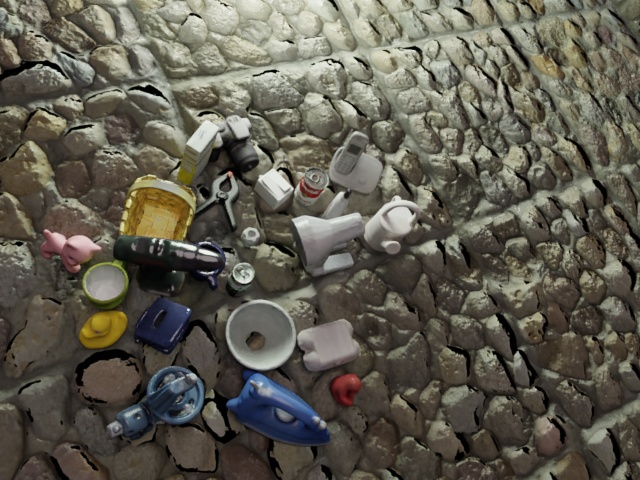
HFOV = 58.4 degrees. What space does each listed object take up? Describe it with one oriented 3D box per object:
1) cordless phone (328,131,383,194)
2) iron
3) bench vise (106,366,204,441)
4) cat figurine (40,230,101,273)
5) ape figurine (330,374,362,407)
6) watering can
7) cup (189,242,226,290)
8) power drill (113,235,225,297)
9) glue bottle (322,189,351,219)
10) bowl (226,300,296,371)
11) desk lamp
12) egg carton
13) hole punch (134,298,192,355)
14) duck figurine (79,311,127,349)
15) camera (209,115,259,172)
[{"bbox_3d":[0.115,-0.218,1.579,0.148,0.185,0.094,19,62,-11],"label":"cordless phone"},{"bbox_3d":[-0.068,0.379,1.264,0.258,0.141,0.119,29,60,-6],"label":"iron"},{"bbox_3d":[-0.313,0.336,1.147,0.121,0.219,0.208,42,60,2],"label":"bench vise"},{"bbox_3d":[-0.552,0.016,1.263,0.128,0.117,0.067,29,60,-5],"label":"cat figurine"},{"bbox_3d":[0.069,0.349,1.357,0.076,0.092,0.078,39,60,0],"label":"ape figurine"},{"bbox_3d":[0.199,-0.043,1.525,0.101,0.193,0.173,-3,68,-21],"label":"watering can"},{"bbox_3d":[-0.270,0.073,1.355,0.092,0.095,0.117,-14,72,-25],"label":"cup"},{"bbox_3d":[-0.338,0.055,1.272,0.230,0.208,0.075,13,63,-14],"label":"power drill"},{"bbox_3d":[0.049,-0.091,1.503,0.037,0.173,0.078,25,60,-7],"label":"glue bottle"},{"bbox_3d":[-0.143,0.230,1.342,0.168,0.074,0.167,8,64,-17],"label":"bowl"},{"bbox_3d":[0.013,0.005,1.423,0.204,0.213,0.118,-13,72,-25],"label":"desk lamp"},{"bbox_3d":[0.021,0.258,1.394,0.151,0.069,0.107,-13,72,-25],"label":"egg carton"},{"bbox_3d":[-0.351,0.189,1.275,0.101,0.091,0.109,30,60,-5],"label":"hole punch"},{"bbox_3d":[-0.467,0.185,1.236,0.105,0.086,0.077,-30,79,-29],"label":"duck figurine"},{"bbox_3d":[-0.228,-0.250,1.515,0.143,0.100,0.137,-23,76,-27],"label":"camera"}]
